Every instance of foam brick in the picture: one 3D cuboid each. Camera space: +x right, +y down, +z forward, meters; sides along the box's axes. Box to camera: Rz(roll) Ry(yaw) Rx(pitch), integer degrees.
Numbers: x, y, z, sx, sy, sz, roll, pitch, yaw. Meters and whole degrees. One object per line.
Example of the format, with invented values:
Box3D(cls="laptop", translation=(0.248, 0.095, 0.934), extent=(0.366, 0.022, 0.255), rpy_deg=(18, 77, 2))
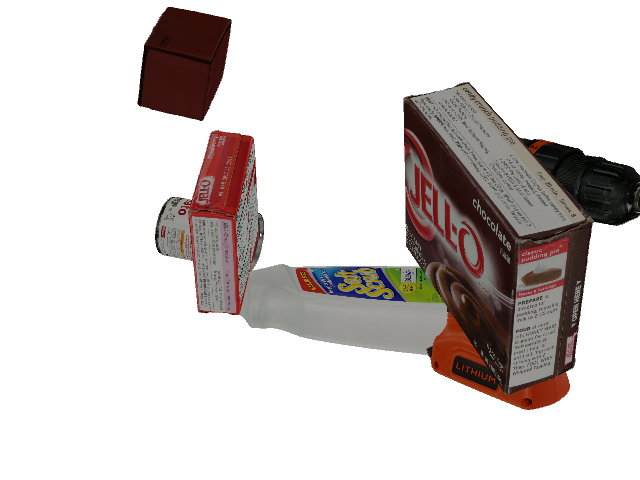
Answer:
Box3D(cls="foam brick", translation=(-0.103, -0.136, 0.813), extent=(0.053, 0.051, 0.078), rpy_deg=(13, 35, 0))

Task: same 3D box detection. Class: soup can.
Box3D(cls="soup can", translation=(-0.120, -0.006, 1.166), extent=(0.102, 0.068, 0.068), rpy_deg=(12, 3, 15))

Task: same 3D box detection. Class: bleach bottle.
Box3D(cls="bleach bottle", translation=(0.025, 0.064, 1.024), extent=(0.251, 0.068, 0.102), rpy_deg=(2, 28, 3))

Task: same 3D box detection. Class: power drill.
Box3D(cls="power drill", translation=(0.142, 0.019, 0.755), extent=(0.057, 0.188, 0.185), rpy_deg=(-12, 21, -38))

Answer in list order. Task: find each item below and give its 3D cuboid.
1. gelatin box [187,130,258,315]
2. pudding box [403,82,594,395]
Box3D(cls="gelatin box", translation=(-0.059, -0.010, 0.654), extent=(0.030, 0.089, 0.073), rpy_deg=(5, 45, 4))
Box3D(cls="pudding box", translation=(0.074, -0.003, 0.474), extent=(0.039, 0.090, 0.114), rpy_deg=(-18, 42, -13))
